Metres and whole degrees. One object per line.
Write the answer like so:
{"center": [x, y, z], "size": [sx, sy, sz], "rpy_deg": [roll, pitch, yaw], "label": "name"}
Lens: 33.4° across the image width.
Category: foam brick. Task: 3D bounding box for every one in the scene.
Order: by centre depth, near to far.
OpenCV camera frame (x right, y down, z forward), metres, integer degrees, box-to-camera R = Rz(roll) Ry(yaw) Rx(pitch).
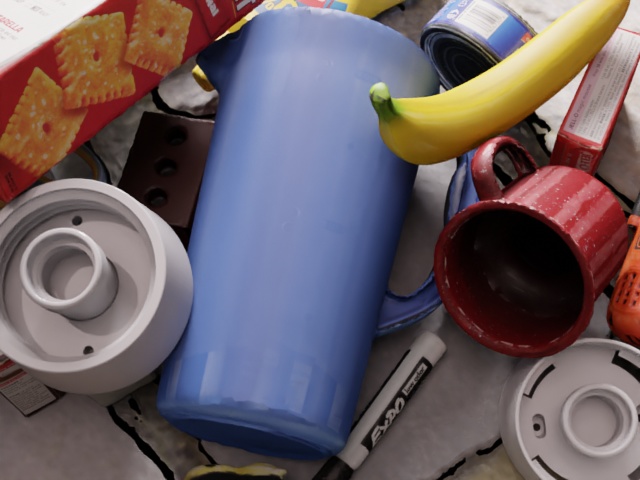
{"center": [-0.093, -0.035, 0.683], "size": [0.053, 0.051, 0.078], "rpy_deg": [9, 66, 9], "label": "foam brick"}

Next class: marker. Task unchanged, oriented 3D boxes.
{"center": [0.033, 0.105, 0.625], "size": [0.020, 0.020, 0.121], "rpy_deg": [33, 73, 18], "label": "marker"}

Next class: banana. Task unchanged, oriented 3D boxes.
{"center": [0.101, -0.086, 0.602], "size": [0.197, 0.070, 0.037], "rpy_deg": [-28, 70, -30], "label": "banana"}

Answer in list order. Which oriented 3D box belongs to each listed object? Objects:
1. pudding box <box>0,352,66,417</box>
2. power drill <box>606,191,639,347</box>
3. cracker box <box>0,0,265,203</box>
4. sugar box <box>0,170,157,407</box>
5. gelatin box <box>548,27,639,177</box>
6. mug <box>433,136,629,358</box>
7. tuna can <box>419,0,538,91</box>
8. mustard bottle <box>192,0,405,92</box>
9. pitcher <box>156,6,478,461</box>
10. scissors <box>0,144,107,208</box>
{"center": [-0.197, 0.041, 0.638], "size": [0.039, 0.090, 0.113], "rpy_deg": [-32, 67, -11], "label": "pudding box"}
{"center": [0.263, -0.015, 0.586], "size": [0.188, 0.057, 0.184], "rpy_deg": [8, 71, 52], "label": "power drill"}
{"center": [-0.159, -0.126, 0.606], "size": [0.164, 0.072, 0.213], "rpy_deg": [21, 50, 33], "label": "cracker box"}
{"center": [-0.164, 0.009, 0.647], "size": [0.048, 0.093, 0.176], "rpy_deg": [-28, 65, -5], "label": "sugar box"}
{"center": [0.171, -0.077, 0.664], "size": [0.030, 0.073, 0.089], "rpy_deg": [22, 69, 12], "label": "gelatin box"}
{"center": [0.118, -0.003, 0.601], "size": [0.081, 0.093, 0.117], "rpy_deg": [-35, 101, -49], "label": "mug"}
{"center": [0.105, -0.116, 0.682], "size": [0.086, 0.086, 0.033], "rpy_deg": [38, 75, 20], "label": "tuna can"}
{"center": [-0.010, -0.167, 0.731], "size": [0.191, 0.058, 0.096], "rpy_deg": [-42, 74, -13], "label": "mustard bottle"}
{"center": [-0.004, 0.001, 0.623], "size": [0.149, 0.144, 0.243], "rpy_deg": [-1, 66, 34], "label": "pitcher"}
{"center": [-0.220, -0.040, 0.616], "size": [0.202, 0.016, 0.096], "rpy_deg": [13, 70, 14], "label": "scissors"}
